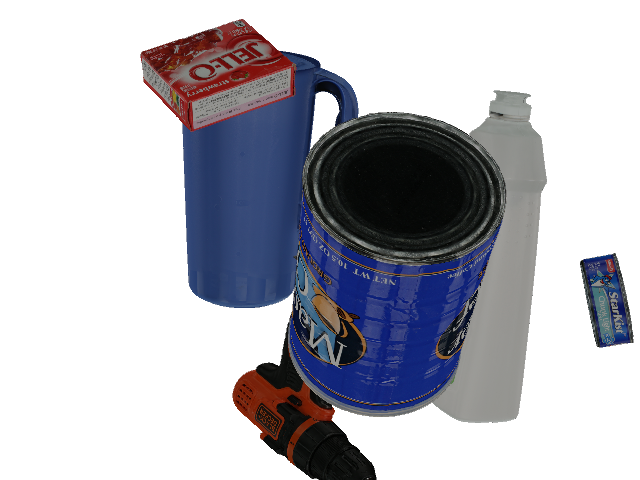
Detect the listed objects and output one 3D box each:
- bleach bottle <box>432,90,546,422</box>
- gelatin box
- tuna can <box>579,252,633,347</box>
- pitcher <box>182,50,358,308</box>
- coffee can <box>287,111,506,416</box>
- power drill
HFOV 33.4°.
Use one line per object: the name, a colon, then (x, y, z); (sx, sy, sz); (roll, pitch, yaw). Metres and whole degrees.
bleach bottle: (0.129, 0.009, 0.834); (0.068, 0.251, 0.103); (1, 14, -18)
gelatin box: (-0.073, -0.120, 0.765); (0.089, 0.030, 0.073); (-24, 48, -24)
tuna can: (0.268, 0.056, 0.999); (0.034, 0.086, 0.086); (-11, -2, 12)
pitcher: (-0.062, -0.061, 1.035); (0.144, 0.243, 0.149); (-10, 23, -33)
coffee can: (0.037, 0.016, 0.580); (0.102, 0.103, 0.140); (0, -40, -5)
power drill: (0.007, 0.115, 0.954); (0.057, 0.188, 0.185); (10, 16, -46)
